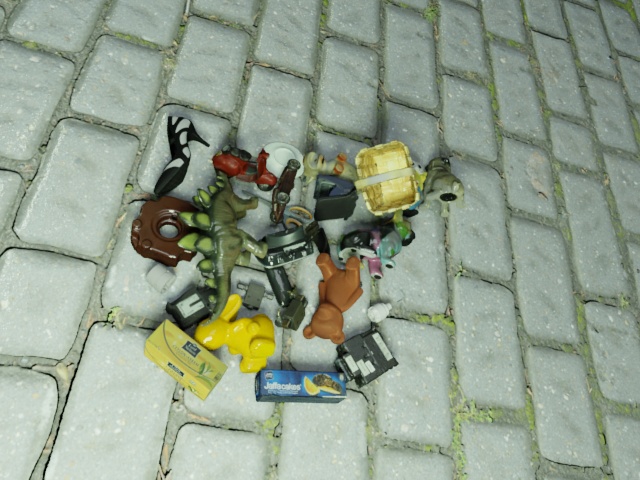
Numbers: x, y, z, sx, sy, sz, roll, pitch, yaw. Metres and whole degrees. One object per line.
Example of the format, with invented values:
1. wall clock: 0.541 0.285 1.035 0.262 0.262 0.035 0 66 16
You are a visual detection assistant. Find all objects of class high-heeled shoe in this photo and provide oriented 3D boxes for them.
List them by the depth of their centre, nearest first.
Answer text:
1. high-heeled shoe: -0.394 -0.228 1.389 0.145 0.086 0.249 32 52 3

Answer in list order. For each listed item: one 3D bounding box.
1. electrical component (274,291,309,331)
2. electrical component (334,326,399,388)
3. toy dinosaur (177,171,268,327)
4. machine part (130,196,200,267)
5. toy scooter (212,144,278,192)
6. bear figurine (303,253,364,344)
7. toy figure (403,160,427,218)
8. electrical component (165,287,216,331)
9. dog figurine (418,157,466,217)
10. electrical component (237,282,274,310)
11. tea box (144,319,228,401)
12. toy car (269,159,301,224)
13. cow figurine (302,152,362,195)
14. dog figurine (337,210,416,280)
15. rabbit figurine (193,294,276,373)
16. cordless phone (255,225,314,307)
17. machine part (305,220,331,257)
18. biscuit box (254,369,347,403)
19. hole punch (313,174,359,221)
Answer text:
1. electrical component: -0.067 0.171 1.288 0.045 0.078 0.102 16 60 20
2. electrical component: 0.103 0.285 1.294 0.134 0.058 0.115 -21 69 -28
3. toy dinosaur: -0.232 0.000 1.260 0.198 0.105 0.472 17 44 -36
4. machine part: -0.364 -0.024 1.297 0.179 0.056 0.179 10 59 -16
5. toy scooter: -0.192 -0.202 1.412 0.184 0.135 0.075 22 58 -6
6. bear figurine: 0.027 0.145 1.308 0.120 0.131 0.196 8 47 26
7. toy figure: 0.256 -0.153 1.582 0.082 0.089 0.180 28 61 -42
8. electrical component: -0.286 0.149 1.233 0.119 0.047 0.075 -34 78 -32
9. dog figurine: 0.369 -0.187 1.593 0.121 0.172 0.190 20 64 -22
10. electrical component: -0.160 0.138 1.300 0.094 0.021 0.063 20 57 -10
11. tea box: -0.287 0.257 1.144 0.170 0.098 0.068 37 56 5
12. toy car: -0.096 -0.130 1.418 0.053 0.089 0.202 21 48 -6
13. cow figurine: 0.037 -0.186 1.509 0.195 0.127 0.085 28 55 -21
14. dog figurine: 0.160 -0.012 1.455 0.191 0.108 0.219 26 52 -1
15. rabbit figurine: -0.192 0.203 1.195 0.173 0.121 0.162 5 56 -17
16. cordless phone: -0.074 0.067 1.351 0.146 0.089 0.184 -16 80 -28
17. machine part: -0.003 -0.004 1.379 0.039 0.138 0.084 -16 68 9
18. biscuit box: -0.044 0.330 1.211 0.203 0.062 0.059 7 59 -17
19. hole punch: 0.038 -0.116 1.455 0.116 0.142 0.092 -3 57 -10
